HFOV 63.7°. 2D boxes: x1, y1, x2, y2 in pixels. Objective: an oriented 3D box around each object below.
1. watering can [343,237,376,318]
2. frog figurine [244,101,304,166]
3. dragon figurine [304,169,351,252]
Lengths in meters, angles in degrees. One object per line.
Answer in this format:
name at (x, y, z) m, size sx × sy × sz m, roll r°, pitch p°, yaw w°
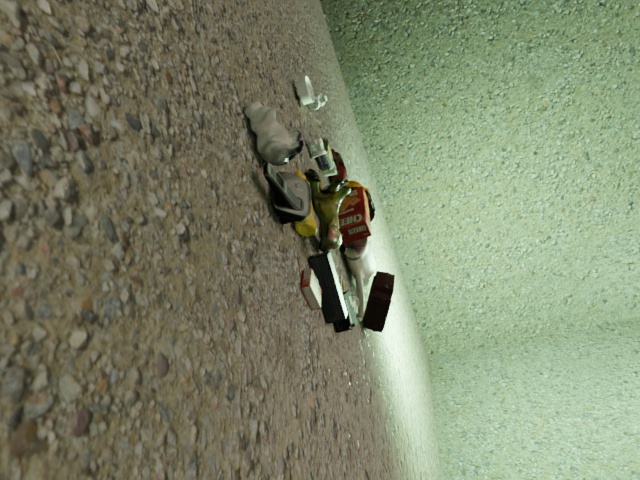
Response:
watering can at (0.153, 0.105, 1.985) m, size 0.356 × 0.104 × 0.219 m, roll -80°, pitch 155°, yaw -45°
frog figurine at (-0.130, -0.264, 1.293) m, size 0.158 × 0.120 × 0.141 m, roll 29°, pitch 43°, yaw -19°
dragon figurine at (0.005, -0.081, 1.601) m, size 0.415 × 0.122 × 0.240 m, roll -125°, pitch -141°, yaw -72°
